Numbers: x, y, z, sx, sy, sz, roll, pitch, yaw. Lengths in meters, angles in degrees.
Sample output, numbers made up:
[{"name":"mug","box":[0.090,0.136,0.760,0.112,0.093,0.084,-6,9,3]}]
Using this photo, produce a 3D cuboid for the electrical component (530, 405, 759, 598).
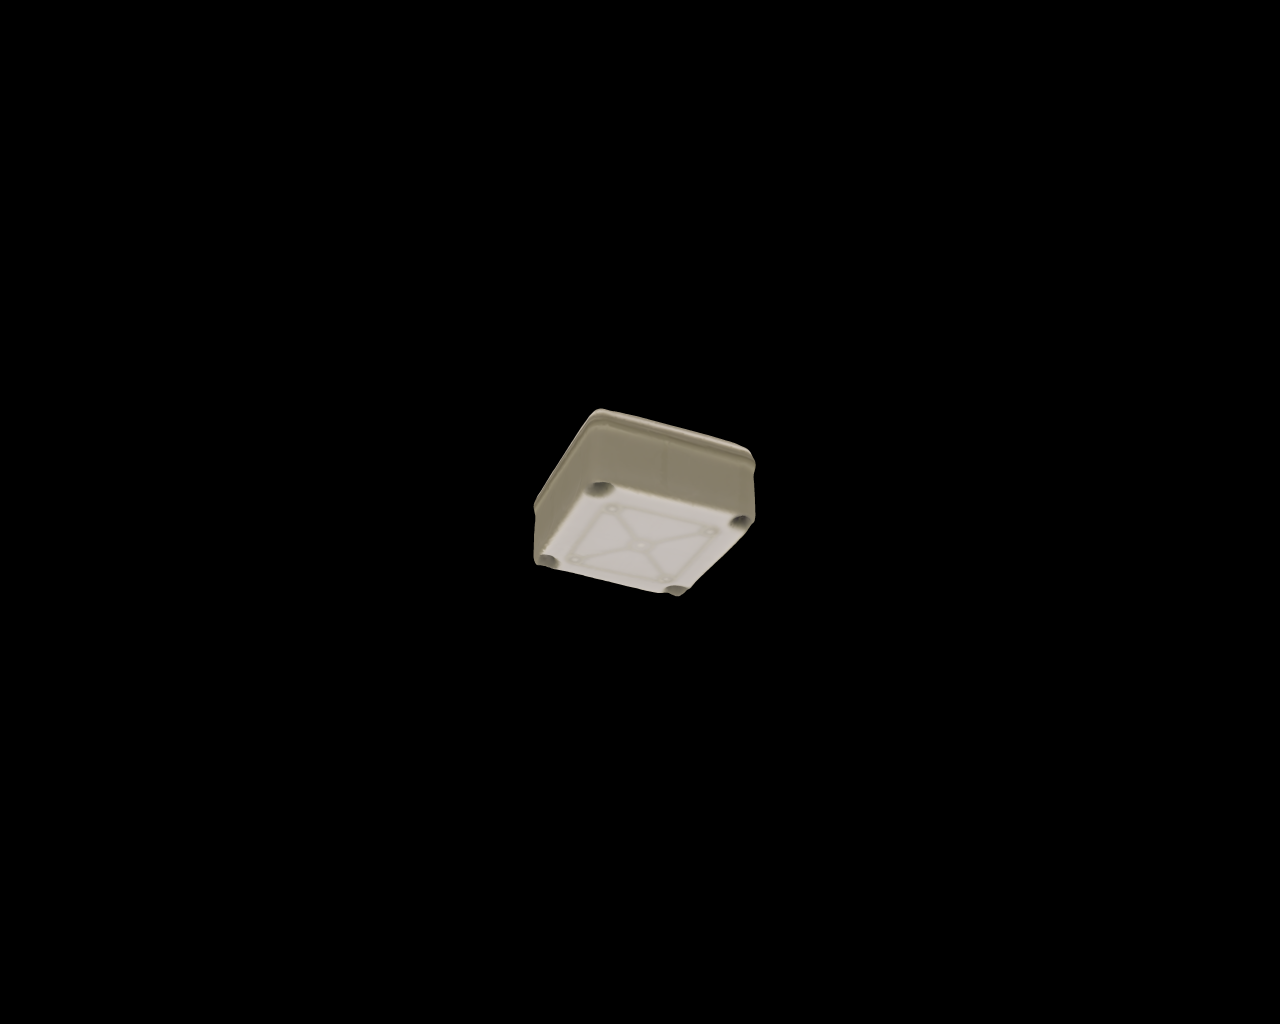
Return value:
[{"name":"electrical component","box":[0.001,-0.003,0.650,0.109,0.056,0.108,14,-36,-20]}]
